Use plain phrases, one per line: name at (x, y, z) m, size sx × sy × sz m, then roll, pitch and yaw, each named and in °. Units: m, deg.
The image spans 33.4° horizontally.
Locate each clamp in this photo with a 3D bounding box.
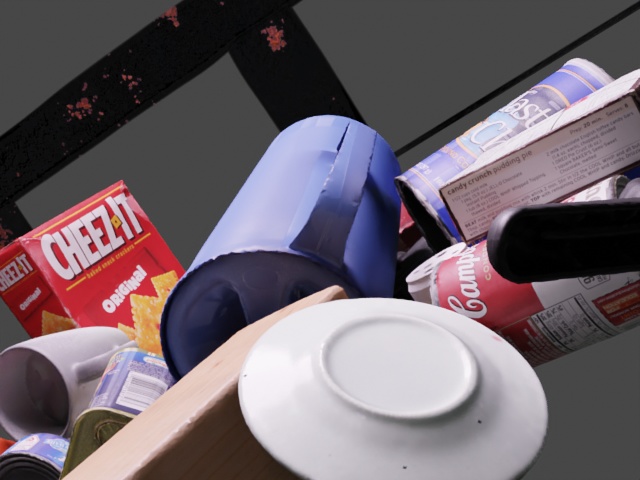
clamp at (0.060, 0.034, 0.837) m, size 0.120 × 0.039 × 0.171 m, roll -46°, pitch -2°, yaw 31°
clamp at (0.168, -0.003, 0.398) m, size 0.165 × 0.036 × 0.209 m, roll 8°, pitch 11°, yaw 24°

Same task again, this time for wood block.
wood block at (-0.051, 0.118, 0.483) m, size 0.090 × 0.091 × 0.205 m, roll -28°, pitch 9°, yaw 44°

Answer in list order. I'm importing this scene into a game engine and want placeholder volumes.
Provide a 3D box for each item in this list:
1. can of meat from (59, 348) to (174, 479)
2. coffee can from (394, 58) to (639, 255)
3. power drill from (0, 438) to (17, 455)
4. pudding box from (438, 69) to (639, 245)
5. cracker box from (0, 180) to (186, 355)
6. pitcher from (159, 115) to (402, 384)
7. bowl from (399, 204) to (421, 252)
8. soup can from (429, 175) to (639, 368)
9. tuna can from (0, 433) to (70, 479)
can of meat at (-0.129, 0.133, 0.698) m, size 0.084 × 0.057 × 0.102 m, roll -80°, pitch 9°, yaw -66°
coffee can at (0.134, -0.036, 0.688) m, size 0.140 × 0.103 × 0.103 m, roll -34°, pitch 6°, yaw -2°
power drill at (-0.307, 0.218, 0.833) m, size 0.188 × 0.057 × 0.184 m, roll -27°, pitch -29°, yaw 14°
pudding box at (0.126, -0.044, 0.556) m, size 0.114 × 0.039 × 0.089 m, roll -29°, pitch 3°, yaw 28°
cracker box at (-0.188, 0.068, 1.006) m, size 0.072 × 0.213 × 0.164 m, roll -30°, pitch 7°, yaw 32°
pitcher at (-0.005, 0.001, 0.701) m, size 0.149 × 0.145 × 0.242 m, roll -18°, pitch 24°, yaw 20°
bowl at (0.046, -0.006, 0.938) m, size 0.162 × 0.055 × 0.162 m, roll -34°, pitch -11°, yaw -8°
soup can at (0.114, 0.020, 0.513) m, size 0.102 × 0.068 × 0.068 m, roll -29°, pitch 7°, yaw 31°
tuna can at (-0.194, 0.181, 0.752) m, size 0.086 × 0.086 × 0.033 m, roll -30°, pitch 5°, yaw 27°
